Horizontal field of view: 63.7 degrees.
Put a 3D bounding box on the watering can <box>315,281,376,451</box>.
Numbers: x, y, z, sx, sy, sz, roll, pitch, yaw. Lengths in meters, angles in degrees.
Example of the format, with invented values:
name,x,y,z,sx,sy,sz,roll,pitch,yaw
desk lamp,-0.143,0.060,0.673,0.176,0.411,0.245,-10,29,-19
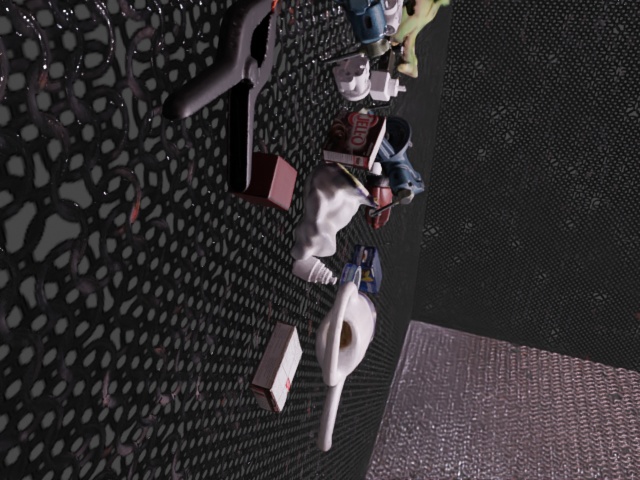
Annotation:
name,x,y,z,sx,sy,sz,roll,pitch,yaw
watering can,0.046,0.248,1.109,0.226,0.104,0.344,-27,125,-70

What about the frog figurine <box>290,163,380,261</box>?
name,x,y,z,sx,sy,sz,roll,pitch,yaw
frog figurine,0.003,-0.042,0.837,0.159,0.123,0.137,-43,174,4

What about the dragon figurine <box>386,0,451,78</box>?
name,x,y,z,sx,sy,sz,roll,pitch,yaw
dragon figurine,0.229,-0.580,1.251,0.247,0.122,0.401,-61,156,-28
